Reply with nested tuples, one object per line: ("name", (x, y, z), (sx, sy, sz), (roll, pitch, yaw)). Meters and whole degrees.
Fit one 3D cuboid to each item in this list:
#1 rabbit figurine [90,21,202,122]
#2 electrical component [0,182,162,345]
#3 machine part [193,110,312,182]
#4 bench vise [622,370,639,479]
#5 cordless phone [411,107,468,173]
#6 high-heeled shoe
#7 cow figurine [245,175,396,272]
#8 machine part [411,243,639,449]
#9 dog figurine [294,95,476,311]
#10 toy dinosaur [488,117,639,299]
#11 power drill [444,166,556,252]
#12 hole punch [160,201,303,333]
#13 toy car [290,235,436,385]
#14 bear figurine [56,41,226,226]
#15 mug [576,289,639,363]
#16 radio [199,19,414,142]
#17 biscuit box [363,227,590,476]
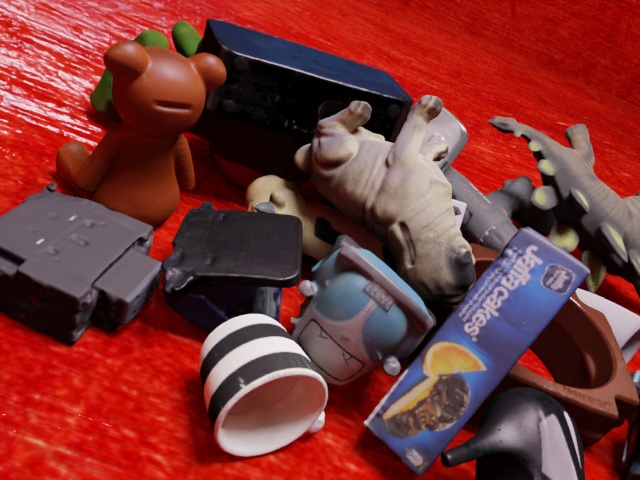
("rabbit figurine", (-0.189, -0.204, 0.707), (0.121, 0.159, 0.170), (30, 17, 26))
("electrical component", (-0.204, 0.019, 0.446), (0.134, 0.058, 0.115), (24, 35, 0))
("machine part", (-0.065, -0.144, 0.660), (0.179, 0.056, 0.179), (16, 33, -11))
("bench vise", (0.377, 0.138, 0.501), (0.224, 0.240, 0.129), (-29, 63, -33))
("cordless phone", (0.106, -0.155, 0.779), (0.184, 0.146, 0.089), (34, 15, -21))
("high-heeled shoe", (0.148, 0.222, 0.342), (0.145, 0.086, 0.249), (6, 64, -37))
("cow figurine", (-0.001, -0.002, 0.585), (0.195, 0.085, 0.127), (35, 32, 10))
("machine part", (0.199, 0.106, 0.554), (0.201, 0.087, 0.201), (24, 33, -3))
("dog figurine", (0.056, -0.024, 0.516), (0.121, 0.172, 0.190), (42, 45, -52))
("toy dinosaur", (0.416, -0.011, 0.771), (0.471, 0.105, 0.198), (42, 50, 0))
("power drill", (0.283, -0.028, 0.813), (0.207, 0.086, 0.232), (-16, 49, -36))
("hole punch", (-0.078, 0.032, 0.489), (0.116, 0.092, 0.142), (8, 35, -4))
("toy car", (0.021, 0.071, 0.466), (0.109, 0.161, 0.103), (44, 76, 2))
("bear figurine", (-0.177, -0.110, 0.519), (0.120, 0.195, 0.132), (-10, 45, -37))
("mug", (0.332, 0.099, 0.655), (0.109, 0.080, 0.107), (-10, 38, -39))
("radio", (-0.018, -0.168, 0.600), (0.229, 0.073, 0.131), (9, 31, -20))
("biscuit box", (0.122, 0.086, 0.424), (0.059, 0.202, 0.062), (39, 8, 21))
